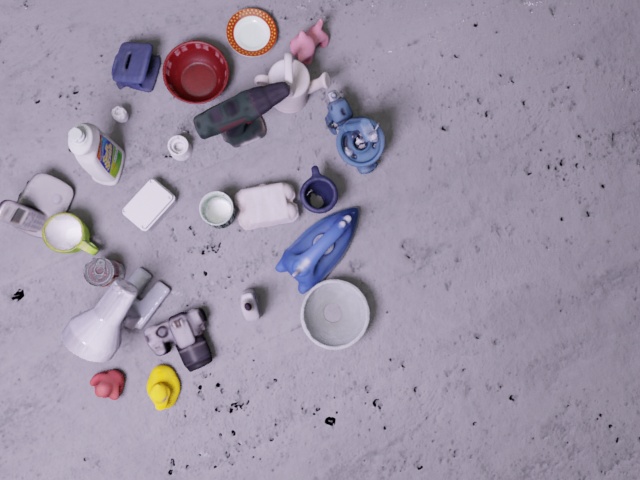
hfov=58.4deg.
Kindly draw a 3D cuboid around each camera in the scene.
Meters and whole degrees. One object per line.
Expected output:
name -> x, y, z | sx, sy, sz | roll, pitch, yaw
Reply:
camera -> -0.322, 0.243, 1.341 | 0.143, 0.100, 0.137 | -24, 87, -6

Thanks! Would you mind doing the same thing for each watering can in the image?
watering can -> -0.066, -0.383, 1.369 | 0.173, 0.194, 0.101 | -20, 86, -6

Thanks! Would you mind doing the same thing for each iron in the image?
iron -> 0.013, 0.005, 1.368 | 0.118, 0.141, 0.258 | 42, 83, 0

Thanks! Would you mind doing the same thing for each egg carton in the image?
egg carton -> -0.131, -0.084, 1.400 | 0.150, 0.069, 0.107 | -11, 86, -5

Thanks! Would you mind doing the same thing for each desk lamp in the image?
desk lamp -> -0.454, 0.161, 1.281 | 0.118, 0.213, 0.203 | 35, 83, 0

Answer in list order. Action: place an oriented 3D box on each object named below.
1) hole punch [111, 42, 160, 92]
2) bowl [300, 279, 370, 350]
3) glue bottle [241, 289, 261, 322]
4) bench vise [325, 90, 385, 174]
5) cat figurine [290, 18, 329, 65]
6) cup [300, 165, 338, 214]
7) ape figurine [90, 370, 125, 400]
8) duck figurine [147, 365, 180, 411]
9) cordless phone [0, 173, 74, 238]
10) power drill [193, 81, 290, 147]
hole punch -> -0.454, -0.425, 1.394 | 0.101, 0.091, 0.109 | 12, 84, -3
bowl -> 0.034, 0.180, 1.387 | 0.167, 0.074, 0.167 | 0, 85, -4
glue bottle -> -0.163, 0.152, 1.325 | 0.037, 0.173, 0.078 | -14, 86, -5
bench vise -> 0.072, -0.261, 1.356 | 0.207, 0.219, 0.121 | 42, 83, 0
cat figurine -> -0.030, -0.494, 1.420 | 0.067, 0.117, 0.128 | 37, 83, 0
cup -> -0.008, -0.117, 1.400 | 0.091, 0.095, 0.118 | -9, 86, -5
ape figurine -> -0.493, 0.339, 1.323 | 0.076, 0.092, 0.078 | -35, 88, -6
duck figurine -> -0.370, 0.347, 1.335 | 0.077, 0.086, 0.104 | -5, 85, -5
cordless phone -> -0.653, -0.086, 1.301 | 0.094, 0.185, 0.148 | 24, 84, -2
power drill -> -0.178, -0.291, 1.345 | 0.229, 0.208, 0.075 | -24, 87, -6
